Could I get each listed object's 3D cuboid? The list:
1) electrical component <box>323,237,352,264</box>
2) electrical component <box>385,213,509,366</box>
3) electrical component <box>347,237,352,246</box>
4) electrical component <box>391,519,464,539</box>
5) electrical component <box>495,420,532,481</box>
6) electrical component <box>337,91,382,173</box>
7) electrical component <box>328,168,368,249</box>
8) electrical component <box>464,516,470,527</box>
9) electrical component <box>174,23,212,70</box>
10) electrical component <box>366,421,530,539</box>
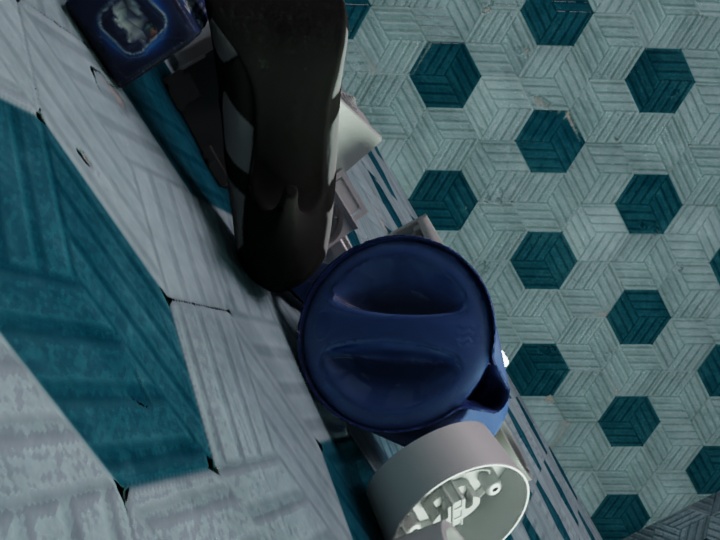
[{"bbox_3d":[-0.032,-0.013,0.879,0.040,0.046,0.040,60,7,-12],"label":"electrical component"},{"bbox_3d":[0.067,0.049,1.102,0.186,0.105,0.060,56,9,-35],"label":"electrical component"},{"bbox_3d":[0.000,0.000,0.942,0.138,0.074,0.052,62,7,6],"label":"electrical component"},{"bbox_3d":[0.056,0.196,0.618,0.108,0.060,0.108,60,7,-12],"label":"electrical component"},{"bbox_3d":[0.145,0.204,1.230,0.108,0.060,0.108,60,7,-12],"label":"electrical component"},{"bbox_3d":[-0.041,-0.139,1.087,0.100,0.100,0.048,36,19,-46],"label":"electrical component"},{"bbox_3d":[-0.041,-0.041,0.837,0.042,0.081,0.064,59,-15,-21],"label":"electrical component"},{"bbox_3d":[0.072,0.183,0.775,0.099,0.064,0.099,60,7,-12],"label":"electrical component"},{"bbox_3d":[-0.105,-0.178,0.878,0.057,0.078,0.113,61,6,-24],"label":"electrical component"},{"bbox_3d":[0.056,0.145,0.687,0.064,0.099,0.099,59,5,31],"label":"electrical component"}]
